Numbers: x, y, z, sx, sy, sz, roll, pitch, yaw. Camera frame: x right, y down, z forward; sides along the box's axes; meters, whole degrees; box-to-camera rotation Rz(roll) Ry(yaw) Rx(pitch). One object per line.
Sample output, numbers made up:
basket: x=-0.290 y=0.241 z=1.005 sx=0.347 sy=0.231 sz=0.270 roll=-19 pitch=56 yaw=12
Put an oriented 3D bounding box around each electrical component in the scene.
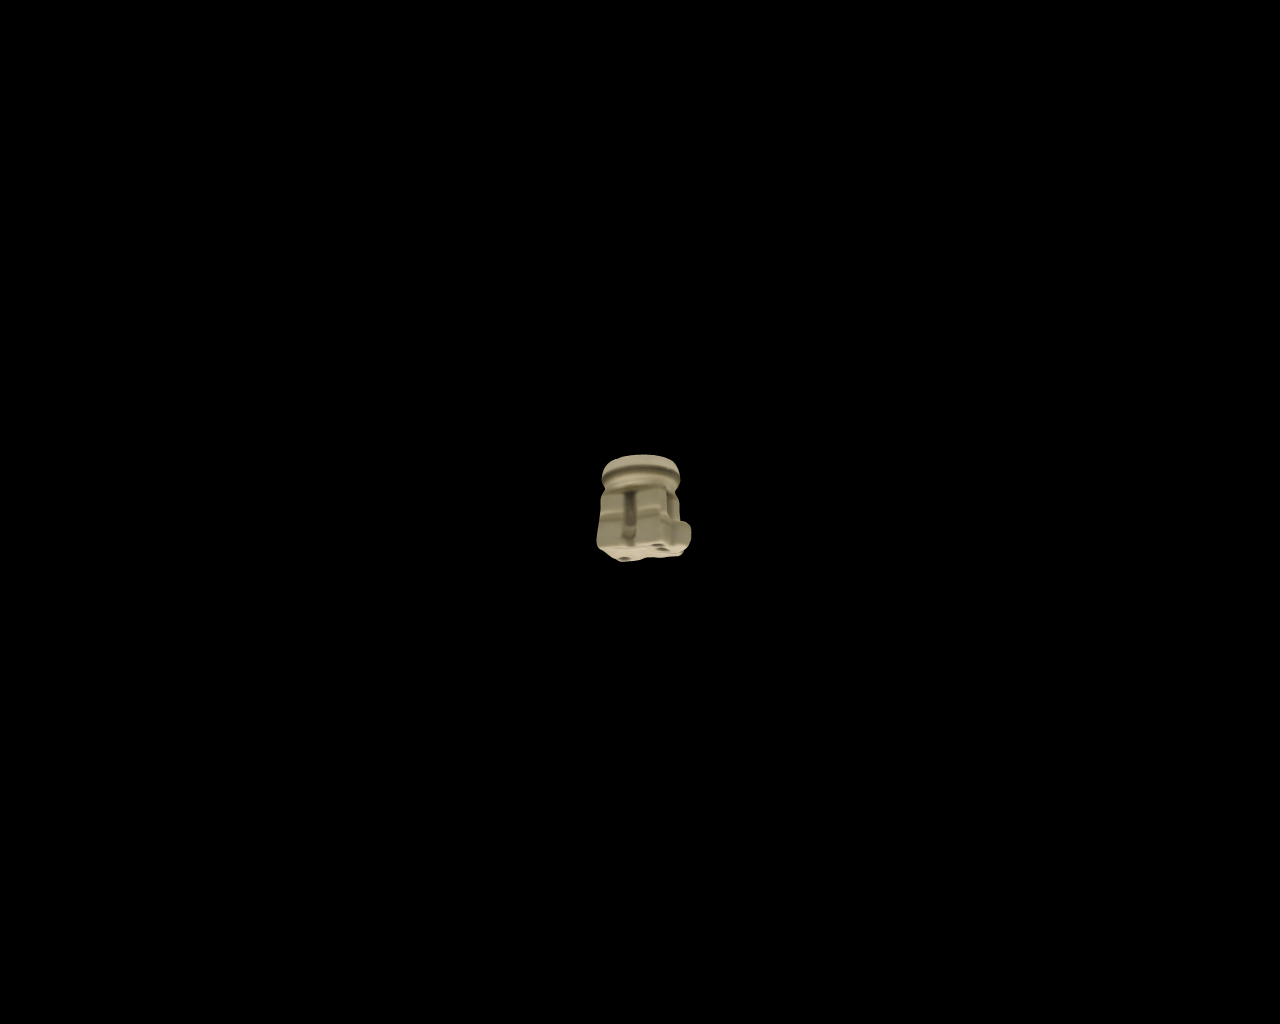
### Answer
electrical component: x=0.001 y=-0.003 z=0.650 sx=0.066 sy=0.055 sz=0.048 roll=-7 pitch=-19 yaw=20
